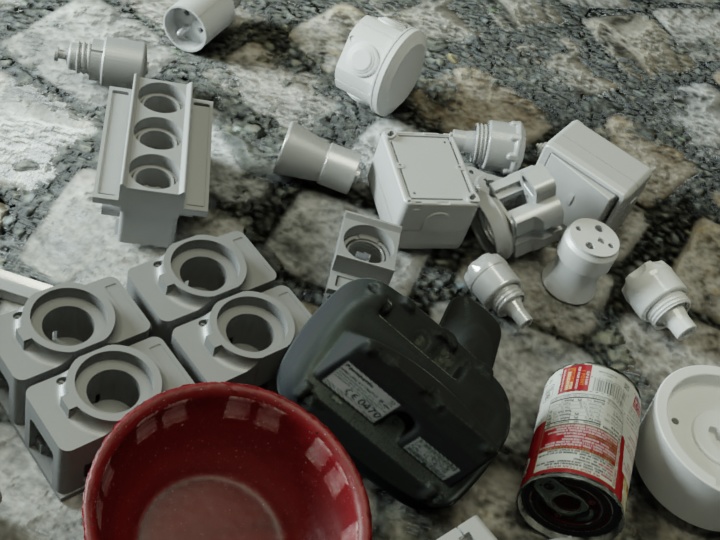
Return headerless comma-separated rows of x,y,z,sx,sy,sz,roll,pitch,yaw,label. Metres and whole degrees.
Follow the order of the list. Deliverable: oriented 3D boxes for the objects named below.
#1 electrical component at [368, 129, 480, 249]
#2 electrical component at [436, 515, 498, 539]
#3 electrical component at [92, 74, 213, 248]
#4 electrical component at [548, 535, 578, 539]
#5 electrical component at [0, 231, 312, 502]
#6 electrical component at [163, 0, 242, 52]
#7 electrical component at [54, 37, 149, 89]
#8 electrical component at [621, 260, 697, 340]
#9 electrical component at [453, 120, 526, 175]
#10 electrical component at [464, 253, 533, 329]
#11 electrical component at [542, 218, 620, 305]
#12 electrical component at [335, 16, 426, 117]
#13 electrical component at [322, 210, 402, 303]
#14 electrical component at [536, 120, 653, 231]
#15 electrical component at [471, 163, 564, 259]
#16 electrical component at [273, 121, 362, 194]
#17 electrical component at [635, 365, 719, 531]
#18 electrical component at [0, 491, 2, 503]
0.046,-0.065,0.847,0.062,0.061,0.096,0,49,-19,electrical component
0.047,0.192,0.614,0.089,0.050,0.055,-23,59,-33,electrical component
-0.151,-0.079,0.792,0.079,0.063,0.121,7,46,-12,electrical component
0.123,0.197,0.642,0.040,0.040,0.078,3,48,-16,electrical component
-0.128,0.050,0.681,0.186,0.060,0.105,-23,59,-34,electrical component
-0.134,-0.231,0.954,0.043,0.043,0.081,28,46,8,electrical component
-0.208,-0.169,0.874,0.078,0.040,0.040,7,47,-12,electrical component
0.237,0.026,0.839,0.043,0.043,0.062,-13,54,-28,electrical component
0.109,-0.107,0.921,0.062,0.048,0.048,9,46,-1,electrical component
0.107,0.018,0.809,0.035,0.035,0.061,-18,58,-31,electrical component
0.172,-0.007,0.839,0.045,0.055,0.045,10,46,-10,electrical component
0.019,-0.178,0.932,0.051,0.080,0.080,30,46,17,electrical component
0.000,0.000,0.769,0.042,0.063,0.081,16,45,-3,electrical component
0.183,-0.075,0.902,0.096,0.061,0.061,37,48,16,electrical component
0.121,-0.042,0.846,0.057,0.078,0.058,-23,57,-9,electrical component
-0.032,-0.086,0.856,0.065,0.044,0.044,20,45,-6,electrical component
0.240,0.126,0.734,0.108,0.060,0.108,9,46,-10,electrical component
-0.228,0.141,0.577,0.044,0.044,0.065,20,50,0,electrical component
